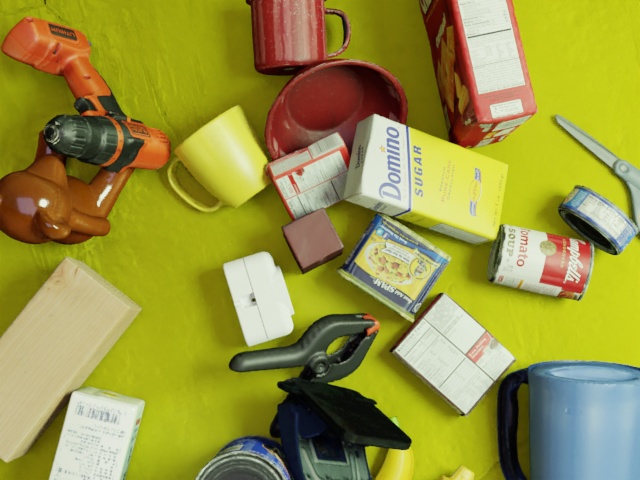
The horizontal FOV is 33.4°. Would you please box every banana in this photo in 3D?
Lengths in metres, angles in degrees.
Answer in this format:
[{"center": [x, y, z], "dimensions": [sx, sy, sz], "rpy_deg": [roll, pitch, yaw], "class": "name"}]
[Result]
[{"center": [0.041, 0.289, 1.176], "dimensions": [0.070, 0.037, 0.197], "rpy_deg": [41, 84, 25], "class": "banana"}]

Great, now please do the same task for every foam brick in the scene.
[{"center": [-0.008, 0.001, 1.174], "dimensions": [0.053, 0.078, 0.051], "rpy_deg": [-27, 84, -2], "class": "foam brick"}]

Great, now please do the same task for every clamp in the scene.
[{"center": [-0.008, 0.143, 1.174], "dimensions": [0.171, 0.039, 0.120], "rpy_deg": [-24, 125, -12], "class": "clamp"}]

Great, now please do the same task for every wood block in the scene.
[{"center": [-0.298, 0.128, 1.158], "dimensions": [0.091, 0.090, 0.206], "rpy_deg": [38, 86, 2], "class": "wood block"}]

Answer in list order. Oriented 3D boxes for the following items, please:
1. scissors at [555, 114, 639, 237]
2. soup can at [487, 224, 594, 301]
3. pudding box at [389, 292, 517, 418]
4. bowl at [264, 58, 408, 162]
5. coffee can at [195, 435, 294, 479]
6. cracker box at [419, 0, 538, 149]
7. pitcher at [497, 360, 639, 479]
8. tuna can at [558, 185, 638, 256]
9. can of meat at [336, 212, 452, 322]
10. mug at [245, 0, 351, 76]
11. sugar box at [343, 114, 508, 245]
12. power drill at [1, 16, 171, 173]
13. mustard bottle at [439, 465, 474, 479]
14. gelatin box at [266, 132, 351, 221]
[{"center": [0.342, -0.060, 1.211], "dimensions": [0.202, 0.016, 0.096], "rpy_deg": [24, 86, 2], "class": "scissors"}, {"center": [0.242, 0.024, 1.178], "dimensions": [0.102, 0.068, 0.068], "rpy_deg": [12, 86, 1], "class": "soup can"}, {"center": [0.148, 0.127, 1.185], "dimensions": [0.113, 0.039, 0.090], "rpy_deg": [42, 86, 5], "class": "pudding box"}, {"center": [0.012, -0.141, 1.172], "dimensions": [0.162, 0.162, 0.055], "rpy_deg": [-20, 43, -2], "class": "bowl"}, {"center": [-0.076, 0.264, 1.120], "dimensions": [0.103, 0.140, 0.103], "rpy_deg": [0, 86, 2], "class": "coffee can"}, {"center": [0.161, -0.216, 1.149], "dimensions": [0.072, 0.164, 0.214], "rpy_deg": [-12, 86, -4], "class": "cracker box"}, {"center": [0.273, 0.250, 1.132], "dimensions": [0.145, 0.149, 0.243], "rpy_deg": [1, 94, -7], "class": "pitcher"}, {"center": [0.304, -0.021, 1.173], "dimensions": [0.086, 0.086, 0.034], "rpy_deg": [40, 88, 3], "class": "tuna can"}, {"center": [0.082, 0.027, 1.177], "dimensions": [0.102, 0.057, 0.084], "rpy_deg": [33, 93, 2], "class": "can of meat"}, {"center": [-0.023, -0.229, 1.190], "dimensions": [0.117, 0.093, 0.081], "rpy_deg": [-3, 90, -12], "class": "mug"}, {"center": [0.117, -0.064, 1.159], "dimensions": [0.176, 0.048, 0.093], "rpy_deg": [18, 73, -25], "class": "sugar box"}, {"center": [-0.260, -0.152, 1.135], "dimensions": [0.057, 0.184, 0.188], "rpy_deg": [-42, 71, 17], "class": "power drill"}, {"center": [0.111, 0.331, 1.157], "dimensions": [0.096, 0.058, 0.191], "rpy_deg": [34, 85, -15], "class": "mustard bottle"}, {"center": [-0.005, -0.068, 1.169], "dimensions": [0.089, 0.073, 0.030], "rpy_deg": [-25, 44, 2], "class": "gelatin box"}]
